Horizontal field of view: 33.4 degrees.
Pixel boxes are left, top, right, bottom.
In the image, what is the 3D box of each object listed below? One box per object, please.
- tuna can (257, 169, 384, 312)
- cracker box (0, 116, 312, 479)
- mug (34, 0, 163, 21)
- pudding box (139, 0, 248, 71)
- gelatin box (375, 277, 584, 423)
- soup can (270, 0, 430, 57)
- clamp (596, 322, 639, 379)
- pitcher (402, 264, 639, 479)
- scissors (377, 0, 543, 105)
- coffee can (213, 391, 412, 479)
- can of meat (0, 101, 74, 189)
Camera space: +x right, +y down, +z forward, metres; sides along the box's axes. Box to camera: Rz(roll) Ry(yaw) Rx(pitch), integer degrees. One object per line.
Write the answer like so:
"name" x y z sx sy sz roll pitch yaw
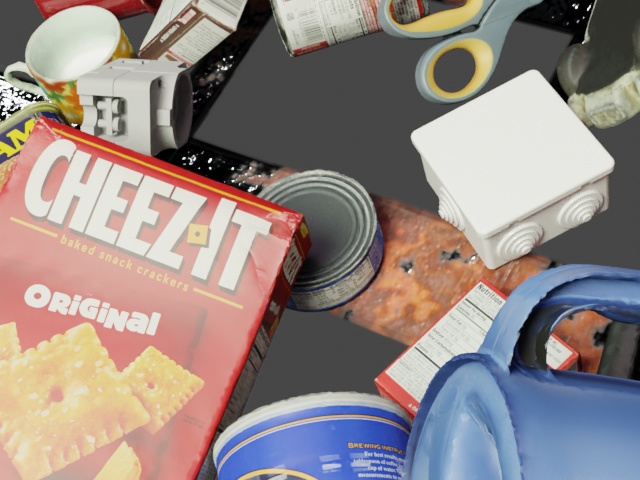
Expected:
"tuna can" -0.004 0.001 0.655 0.086 0.033 0.086 -7 56 11
"cracker box" -0.119 0.060 0.580 0.164 0.072 0.213 21 77 7
"mug" -0.167 -0.209 0.813 0.081 0.093 0.117 -12 25 14
"pudding box" -0.079 -0.182 0.765 0.090 0.039 0.113 -26 38 53
"gelatin box" 0.087 0.075 0.584 0.089 0.030 0.073 -42 55 -12
"soup can" 0.019 -0.172 0.740 0.102 0.068 0.068 -16 55 6
"clamp" 0.155 0.123 0.529 0.120 0.039 0.171 33 76 35
"pitcher" 0.162 0.111 0.428 0.242 0.149 0.145 6 50 -12
"scissors" 0.136 -0.145 0.714 0.201 0.016 0.096 -8 92 -15
"coffee can" 0.007 0.158 0.508 0.103 0.103 0.140 -15 55 6
"can of meat" -0.198 -0.031 0.718 0.102 0.057 0.084 -33 58 -6
